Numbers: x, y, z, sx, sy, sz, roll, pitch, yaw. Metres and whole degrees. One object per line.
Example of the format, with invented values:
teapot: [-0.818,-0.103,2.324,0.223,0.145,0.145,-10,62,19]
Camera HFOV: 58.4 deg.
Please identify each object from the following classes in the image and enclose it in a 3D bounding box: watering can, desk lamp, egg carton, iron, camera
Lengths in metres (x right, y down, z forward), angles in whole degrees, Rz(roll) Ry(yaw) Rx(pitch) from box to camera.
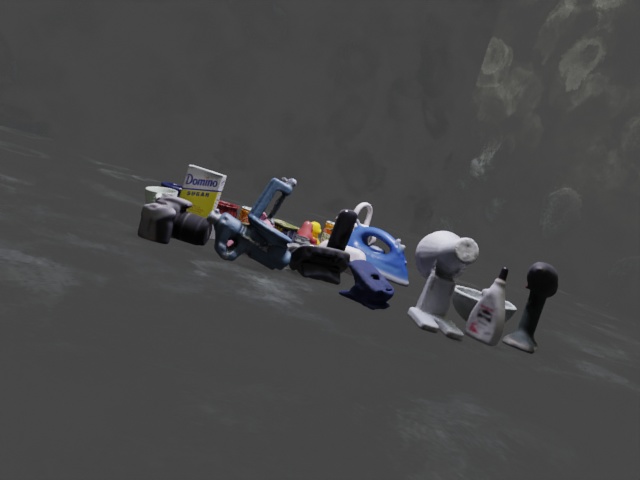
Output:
watering can: [0.119,-0.036,1.937,0.172,0.194,0.101,20,8,19]
desk lamp: [0.278,0.089,1.273,0.118,0.213,0.203,16,7,-8]
egg carton: [0.059,0.050,1.635,0.150,0.069,0.107,18,7,5]
iron: [0.182,0.034,1.758,0.257,0.141,0.119,22,9,34]
camera: [-0.324,-0.043,1.318,0.136,0.101,0.143,18,7,5]

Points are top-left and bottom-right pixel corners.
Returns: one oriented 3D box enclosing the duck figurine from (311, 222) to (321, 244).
duck figurine: [-0.029,-0.018,1.889,0.077,0.086,0.105,20,8,26]

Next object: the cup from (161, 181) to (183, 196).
cup: [-0.409,-0.109,1.653,0.118,0.095,0.091,15,7,-15]

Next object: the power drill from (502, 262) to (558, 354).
power drill: [0.496,0.151,1.327,0.075,0.208,0.230,21,8,27]

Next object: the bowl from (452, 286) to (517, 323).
bowl: [0.406,0.177,1.455,0.167,0.075,0.167,17,7,-2]

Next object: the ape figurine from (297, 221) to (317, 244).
ape figurine: [-0.045,-0.013,1.789,0.077,0.092,0.076,21,8,27]

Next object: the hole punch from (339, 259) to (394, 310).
hole punch: [0.114,0.100,1.294,0.100,0.091,0.109,21,8,32]

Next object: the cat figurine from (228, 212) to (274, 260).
cat figurine: [-0.171,-0.017,1.417,0.128,0.118,0.067,13,8,-29]

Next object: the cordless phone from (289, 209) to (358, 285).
cordless phone: [0.013,0.005,1.405,0.148,0.185,0.093,12,9,-35]

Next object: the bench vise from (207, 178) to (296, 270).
bench vise: [-0.142,-0.049,1.313,0.208,0.220,0.121,12,9,-37]

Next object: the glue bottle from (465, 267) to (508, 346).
glue bottle: [0.381,0.142,1.266,0.077,0.173,0.037,23,9,40]
